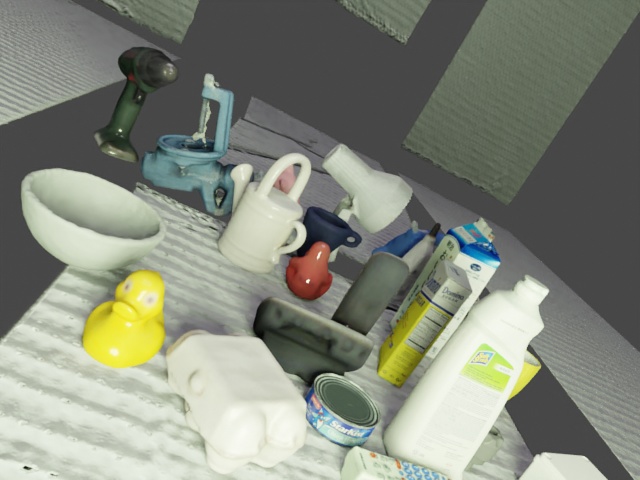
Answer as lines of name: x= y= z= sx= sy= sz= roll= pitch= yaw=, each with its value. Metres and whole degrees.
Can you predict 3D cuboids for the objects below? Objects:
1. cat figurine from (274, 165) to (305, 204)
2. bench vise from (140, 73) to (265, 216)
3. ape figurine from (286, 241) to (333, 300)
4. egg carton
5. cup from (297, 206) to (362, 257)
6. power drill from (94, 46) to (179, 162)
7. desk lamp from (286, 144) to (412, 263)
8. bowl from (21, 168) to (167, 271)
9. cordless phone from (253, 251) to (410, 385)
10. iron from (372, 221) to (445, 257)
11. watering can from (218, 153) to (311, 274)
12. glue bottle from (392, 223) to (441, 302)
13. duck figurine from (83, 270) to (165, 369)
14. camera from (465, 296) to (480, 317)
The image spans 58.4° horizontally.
cat figurine: x=-0.071 y=-0.100 z=1.189 sx=0.067 sy=0.117 sz=0.128 roll=37 pitch=18 yaw=23
bench vise: x=-0.186 y=-0.169 z=1.021 sx=0.208 sy=0.219 sz=0.121 roll=19 pitch=20 yaw=-32
ape figurine: x=-0.011 y=0.044 z=0.915 sx=0.077 sy=0.092 sz=0.076 roll=31 pitch=17 yaw=5
egg carton: x=-0.082 y=0.146 z=0.541 sx=0.108 sy=0.069 sz=0.150 roll=12 pitch=24 yaw=-44
cup: x=0.010 y=0.004 z=1.061 sx=0.118 sy=0.095 sz=0.091 roll=26 pitch=17 yaw=-12
power drill: x=-0.335 y=-0.256 z=1.047 sx=0.076 sy=0.208 sz=0.228 roll=15 pitch=22 yaw=-39
desk lamp: x=0.045 y=-0.065 z=1.112 sx=0.203 sy=0.213 sz=0.118 roll=26 pitch=17 yaw=-12
bowl: x=-0.273 y=-0.013 z=0.678 sx=0.167 sy=0.074 sz=0.167 roll=27 pitch=17 yaw=-9
cordless phone: x=0.013 y=0.077 z=0.697 sx=0.148 sy=0.185 sz=0.094 roll=25 pitch=17 yaw=-15
iron: x=0.244 y=0.044 z=1.250 sx=0.259 sy=0.141 sz=0.118 roll=16 pitch=21 yaw=-39
watering can: x=-0.084 y=-0.057 z=0.910 sx=0.172 sy=0.194 sz=0.101 roll=32 pitch=17 yaw=9
glue bottle: x=0.187 y=0.041 z=1.109 sx=0.078 sy=0.173 sz=0.037 roll=12 pitch=24 yaw=-46
duck figurine: x=-0.183 y=0.068 z=0.573 sx=0.077 sy=0.086 sz=0.104 roll=29 pitch=17 yaw=-1
camera: x=0.267 y=0.135 z=1.096 sx=0.143 sy=0.101 sz=0.136 roll=26 pitch=17 yaw=-13
